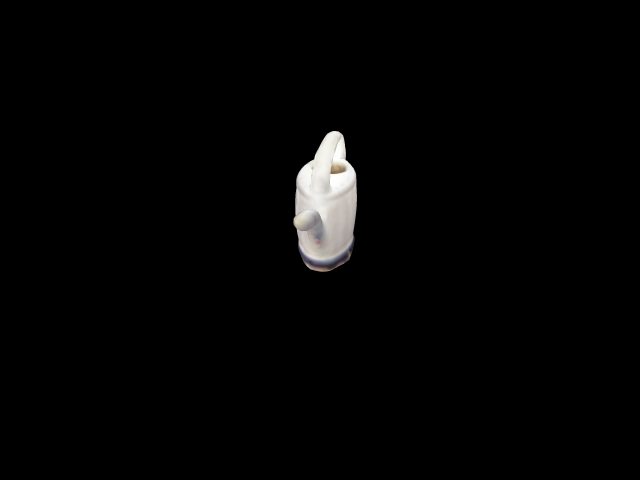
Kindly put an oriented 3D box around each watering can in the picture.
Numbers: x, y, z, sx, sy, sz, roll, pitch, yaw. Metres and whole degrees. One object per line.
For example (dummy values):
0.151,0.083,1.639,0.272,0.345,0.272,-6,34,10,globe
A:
0.003,-0.043,0.850,0.104,0.219,0.355,6,33,9,watering can
